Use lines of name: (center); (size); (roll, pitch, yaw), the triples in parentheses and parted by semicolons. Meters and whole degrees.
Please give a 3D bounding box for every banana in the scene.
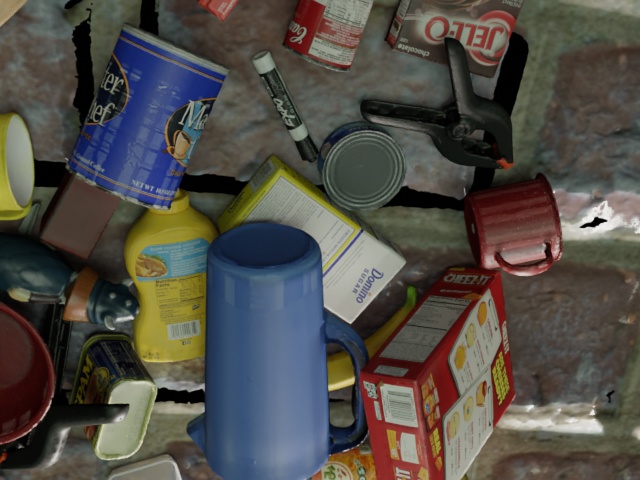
banana: (0.032, 0.123, 1.156); (0.198, 0.037, 0.069); (-31, 99, 2)

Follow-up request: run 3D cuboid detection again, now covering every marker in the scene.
marker: (-0.032, -0.127, 1.038); (0.020, 0.020, 0.121); (-27, 117, 1)

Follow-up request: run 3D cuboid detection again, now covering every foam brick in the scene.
foam brick: (-0.229, -0.032, 1.023); (0.051, 0.053, 0.078); (26, 107, -20)

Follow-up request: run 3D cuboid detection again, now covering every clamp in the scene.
clamp: (-0.266, 0.171, 1.069); (0.036, 0.165, 0.210); (7, 125, -45)
clamp: (0.125, -0.117, 1.054); (0.120, 0.039, 0.171); (-23, 132, 29)

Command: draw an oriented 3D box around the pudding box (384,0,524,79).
pudding box: (0.129, -0.213, 1.020); (0.113, 0.039, 0.090); (13, 111, -16)

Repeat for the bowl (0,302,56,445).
bowl: (-0.330, 0.117, 1.038); (0.162, 0.055, 0.162); (1, 109, 3)

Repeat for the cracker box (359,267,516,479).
cracker box: (0.125, 0.149, 1.095); (0.072, 0.213, 0.164); (6, 121, 31)

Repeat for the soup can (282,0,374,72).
soup can: (0.014, -0.214, 0.981); (0.068, 0.068, 0.102); (16, 109, -18)

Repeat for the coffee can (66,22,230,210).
coffee can: (-0.155, -0.111, 0.962); (0.102, 0.103, 0.140); (21, 98, -19)

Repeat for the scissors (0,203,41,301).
scissors: (-0.340, 0.048, 1.057); (0.096, 0.016, 0.202); (9, 111, -15)

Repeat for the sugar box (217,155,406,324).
sugar box: (-0.007, 0.001, 1.087); (0.176, 0.048, 0.093); (36, 103, -27)

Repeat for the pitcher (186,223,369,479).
pitcher: (-0.042, 0.111, 1.044); (0.149, 0.145, 0.243); (-20, 124, -34)

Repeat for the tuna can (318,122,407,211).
tuna can: (0.041, -0.074, 1.068); (0.086, 0.034, 0.086); (-4, 114, -9)

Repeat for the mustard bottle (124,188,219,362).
mustard bottle: (-0.145, 0.025, 1.061); (0.096, 0.058, 0.192); (-8, 115, -13)

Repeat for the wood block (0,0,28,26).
wood block: (-0.285, -0.235, 0.899); (0.206, 0.091, 0.090); (-40, 115, 8)

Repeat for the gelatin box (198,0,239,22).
gelatin box: (-0.078, -0.237, 0.940); (0.030, 0.089, 0.073); (34, 103, -23)

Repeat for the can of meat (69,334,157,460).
can of meat: (-0.211, 0.161, 1.089); (0.057, 0.084, 0.102); (4, 114, -33)

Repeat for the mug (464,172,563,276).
mug: (0.198, -0.008, 1.088); (0.081, 0.117, 0.093); (-11, 137, -1)
